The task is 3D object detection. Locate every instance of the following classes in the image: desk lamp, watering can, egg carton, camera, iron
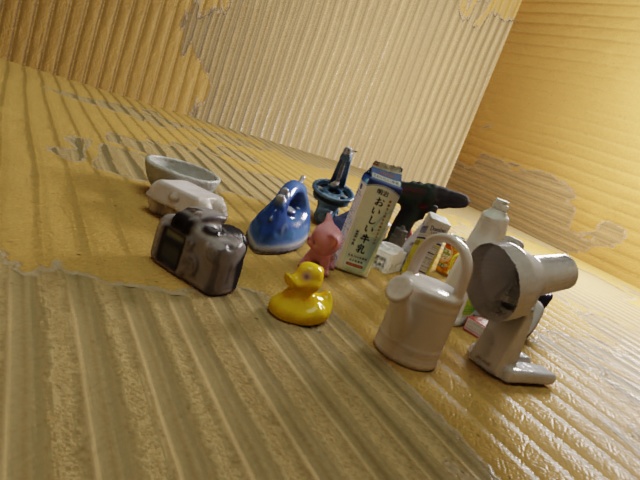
[{"bbox_3d":[0.315,0.112,0.916,0.204,0.213,0.117,12,15,-32],"label":"desk lamp"},{"bbox_3d":[0.156,0.084,0.833,0.100,0.194,0.173,24,14,17],"label":"watering can"},{"bbox_3d":[-0.257,-0.068,1.108,0.150,0.069,0.107,25,14,19],"label":"egg carton"},{"bbox_3d":[-0.161,0.007,0.880,0.142,0.101,0.137,27,15,29],"label":"camera"},{"bbox_3d":[-0.076,-0.061,1.192,0.118,0.141,0.258,21,13,4],"label":"iron"}]

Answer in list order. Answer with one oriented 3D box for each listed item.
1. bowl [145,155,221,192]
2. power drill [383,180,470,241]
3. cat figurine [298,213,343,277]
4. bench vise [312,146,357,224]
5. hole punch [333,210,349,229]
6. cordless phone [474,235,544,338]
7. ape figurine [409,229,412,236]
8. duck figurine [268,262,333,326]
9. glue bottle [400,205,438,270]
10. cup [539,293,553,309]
[{"bbox_3d":[-0.307,-0.125,1.252,0.167,0.075,0.167,19,13,-4],"label":"bowl"},{"bbox_3d":[0.259,-0.060,1.540,0.229,0.208,0.076,22,13,9],"label":"power drill"},{"bbox_3d":[0.010,0.004,1.110,0.067,0.118,0.128,21,13,3],"label":"cat figurine"},{"bbox_3d":[0.037,-0.160,1.588,0.122,0.220,0.207,17,14,-14],"label":"bench vise"},{"bbox_3d":[0.079,-0.024,1.383,0.108,0.091,0.101,30,16,35],"label":"hole punch"},{"bbox_3d":[0.389,0.095,1.157,0.147,0.185,0.094,26,14,24],"label":"cordless phone"},{"bbox_3d":[0.246,-0.030,1.658,0.076,0.092,0.077,7,18,-44],"label":"ape figurine"},{"bbox_3d":[-0.019,0.075,0.850,0.105,0.086,0.077,9,17,-40],"label":"duck figurine"},{"bbox_3d":[0.240,0.000,1.346,0.077,0.173,0.037,29,16,34],"label":"glue bottle"},{"bbox_3d":[0.434,0.138,1.250,0.117,0.095,0.092,20,13,0],"label":"cup"}]
